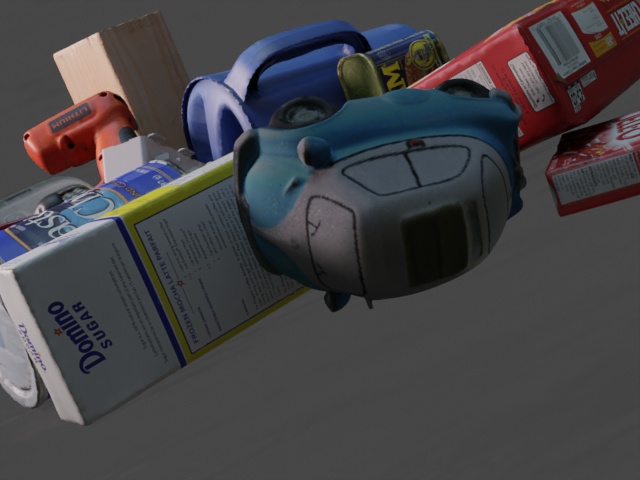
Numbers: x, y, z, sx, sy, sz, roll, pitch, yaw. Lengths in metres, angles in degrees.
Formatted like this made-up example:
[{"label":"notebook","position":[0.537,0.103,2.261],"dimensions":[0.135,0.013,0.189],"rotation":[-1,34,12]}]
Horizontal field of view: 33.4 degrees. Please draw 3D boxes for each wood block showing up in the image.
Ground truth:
[{"label":"wood block","position":[-0.182,-0.120,1.115],"dimensions":[0.091,0.206,0.090],"rotation":[-10,17,45]}]

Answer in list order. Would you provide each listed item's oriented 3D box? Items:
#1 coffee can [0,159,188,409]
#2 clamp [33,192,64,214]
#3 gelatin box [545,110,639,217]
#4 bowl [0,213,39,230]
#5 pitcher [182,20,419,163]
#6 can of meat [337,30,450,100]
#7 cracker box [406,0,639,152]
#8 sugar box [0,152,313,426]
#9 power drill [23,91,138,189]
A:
[{"label":"coffee can","position":[-0.137,0.024,0.650],"dimensions":[0.140,0.103,0.103],"rotation":[-29,14,-31]},{"label":"clamp","position":[-0.233,0.023,0.855],"dimensions":[0.171,0.039,0.120],"rotation":[-36,-30,5]},{"label":"gelatin box","position":[0.169,-0.048,0.595],"dimensions":[0.073,0.030,0.089],"rotation":[-16,13,25]},{"label":"bowl","position":[-0.184,0.028,0.758],"dimensions":[0.162,0.055,0.162],"rotation":[-17,-12,-4]},{"label":"pitcher","position":[0.002,-0.132,1.014],"dimensions":[0.242,0.145,0.149],"rotation":[-26,12,-30]},{"label":"can of meat","position":[0.075,-0.128,0.948],"dimensions":[0.083,0.102,0.058],"rotation":[-26,12,-28]},{"label":"cracker box","position":[0.095,-0.081,0.697],"dimensions":[0.214,0.072,0.163],"rotation":[-28,4,41]},{"label":"sugar box","position":[-0.082,0.019,0.596],"dimensions":[0.176,0.093,0.048],"rotation":[-28,13,-29]},{"label":"power drill","position":[-0.210,-0.042,0.978],"dimensions":[0.184,0.057,0.188],"rotation":[-28,52,-7]}]
